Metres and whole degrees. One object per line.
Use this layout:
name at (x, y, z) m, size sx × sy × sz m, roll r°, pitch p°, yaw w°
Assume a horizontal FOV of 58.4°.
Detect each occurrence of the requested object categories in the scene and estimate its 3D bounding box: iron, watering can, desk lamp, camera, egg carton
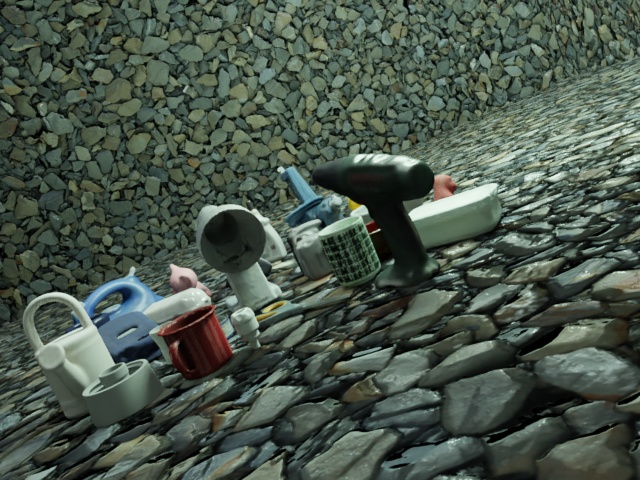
iron at (-0.491, 0.170, 1.333) m, size 0.118 × 0.141 × 0.259 m, roll -16°, pitch 12°, yaw 37°
watering can at (-0.396, 0.175, 0.910) m, size 0.101 × 0.194 × 0.172 m, roll -29°, pitch 11°, yaw -30°
desk lamp at (-0.163, 0.033, 1.082) m, size 0.118 × 0.214 × 0.203 m, roll -26°, pitch 10°, yaw -17°
camera at (0.011, 0.004, 1.173) m, size 0.137 × 0.101 × 0.143 m, roll -25°, pitch 9°, yaw -9°
egg carton at (-0.298, 0.155, 1.175) m, size 0.150 × 0.069 × 0.107 m, roll -23°, pitch 9°, yaw 4°

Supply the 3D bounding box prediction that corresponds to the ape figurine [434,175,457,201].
ape figurine at (0.250, -0.084, 1.113) m, size 0.076 × 0.092 × 0.078 m, roll -23°, pitch 9°, yaw 0°

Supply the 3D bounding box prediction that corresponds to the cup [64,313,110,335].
cup at (-0.458, 0.210, 1.176) m, size 0.092 × 0.095 × 0.117 m, roll -29°, pitch 11°, yaw -29°

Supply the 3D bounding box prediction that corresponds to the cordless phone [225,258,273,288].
cordless phone at (-0.205, 0.017, 1.365) m, size 0.094 × 0.185 × 0.147 m, roll -30°, pitch 12°, yaw -36°

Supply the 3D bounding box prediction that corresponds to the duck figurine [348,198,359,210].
duck figurine at (0.099, -0.078, 1.469) m, size 0.077 × 0.086 × 0.105 m, roll -19°, pitch 10°, yaw 23°

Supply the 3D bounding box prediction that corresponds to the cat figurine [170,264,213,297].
cat figurine at (-0.312, 0.104, 1.348) m, size 0.067 × 0.118 × 0.128 m, roll -23°, pitch 9°, yaw 1°

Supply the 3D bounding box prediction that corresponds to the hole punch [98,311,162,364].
hole punch at (-0.347, 0.185, 1.056) m, size 0.109 × 0.091 × 0.100 m, roll -30°, pitch 12°, yaw -36°

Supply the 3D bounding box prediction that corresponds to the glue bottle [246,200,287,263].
glue bottle at (-0.153, -0.024, 1.508) m, size 0.078 × 0.173 × 0.037 m, roll -19°, pitch 10°, yaw 23°

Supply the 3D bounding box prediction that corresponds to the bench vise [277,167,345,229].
bench vise at (-0.021, -0.106, 1.503) m, size 0.206 × 0.220 × 0.122 m, roll -17°, pitch 11°, yaw 33°

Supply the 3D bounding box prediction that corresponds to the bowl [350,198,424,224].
bowl at (0.154, -0.054, 1.232) m, size 0.167 × 0.075 × 0.167 m, roll -23°, pitch 9°, yaw 4°

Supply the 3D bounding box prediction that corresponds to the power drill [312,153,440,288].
power drill at (0.091, -0.035, 0.865) m, size 0.076 × 0.208 × 0.228 m, roll -30°, pitch 11°, yaw -34°
